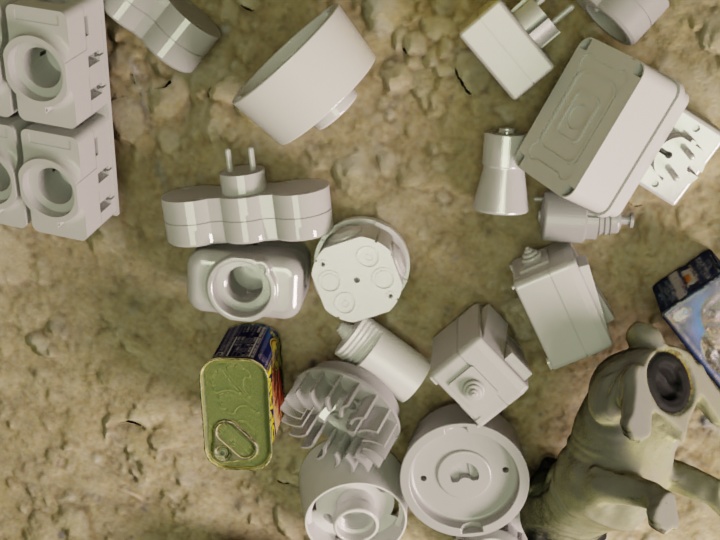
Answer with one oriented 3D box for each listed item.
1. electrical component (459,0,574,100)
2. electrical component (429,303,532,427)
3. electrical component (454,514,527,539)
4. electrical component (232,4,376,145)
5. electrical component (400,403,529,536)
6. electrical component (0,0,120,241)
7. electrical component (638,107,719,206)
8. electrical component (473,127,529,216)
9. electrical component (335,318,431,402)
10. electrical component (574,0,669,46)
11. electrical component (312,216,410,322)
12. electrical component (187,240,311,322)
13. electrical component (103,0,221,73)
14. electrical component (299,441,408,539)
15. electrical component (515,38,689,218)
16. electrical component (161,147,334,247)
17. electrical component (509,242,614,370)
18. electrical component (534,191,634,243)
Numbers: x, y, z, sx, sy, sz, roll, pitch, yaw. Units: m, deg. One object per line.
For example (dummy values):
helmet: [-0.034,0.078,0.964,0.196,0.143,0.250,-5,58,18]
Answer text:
electrical component: [0.124,-0.180,0.807,0.077,0.047,0.065,-39,102,17]
electrical component: [0.099,0.076,0.873,0.061,0.096,0.061,-41,100,16]
electrical component: [0.117,0.243,0.951,0.078,0.057,0.058,-41,100,18]
electrical component: [-0.036,-0.141,0.809,0.108,0.108,0.060,-39,107,17]
electrical component: [0.090,0.166,0.925,0.108,0.060,0.108,2,109,5]
electrical component: [-0.254,-0.121,0.832,0.105,0.060,0.186,11,122,13]
electrical component: [0.238,-0.086,0.812,0.047,0.076,0.065,31,110,-5]
electrical component: [0.113,-0.079,0.848,0.044,0.044,0.065,4,105,5]
electrical component: [0.015,0.071,0.909,0.081,0.043,0.043,36,109,-7]
electrical component: [0.173,-0.236,0.779,0.138,0.052,0.073,41,95,-9]
electrical component: [0.000,0.000,0.882,0.080,0.051,0.080,2,109,6]
electrical component: [-0.092,0.006,0.889,0.095,0.059,0.053,5,110,4]
electrical component: [-0.161,-0.223,0.820,0.138,0.052,0.073,41,108,-8]
electrical component: [-0.005,0.206,0.960,0.099,0.064,0.099,-1,121,-2]
electrical component: [0.180,-0.105,0.800,0.057,0.078,0.113,19,107,-36]
electrical component: [-0.093,-0.063,0.869,0.138,0.052,0.073,-3,109,8]
electrical component: [0.162,0.020,0.865,0.061,0.061,0.096,-23,105,13]
electrical component: [0.177,-0.041,0.853,0.078,0.040,0.040,3,110,5]
